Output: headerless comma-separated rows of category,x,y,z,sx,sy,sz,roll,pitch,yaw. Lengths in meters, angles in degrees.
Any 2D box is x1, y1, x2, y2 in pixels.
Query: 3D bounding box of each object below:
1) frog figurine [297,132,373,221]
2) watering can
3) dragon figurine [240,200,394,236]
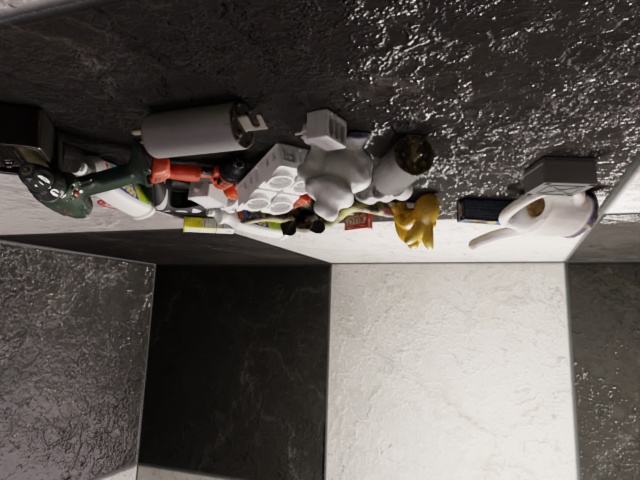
frog figurine,0.028,-0.109,0.929,0.137,0.161,0.122,6,-10,-23
watering can,0.549,-0.051,1.315,0.224,0.106,0.341,6,-27,-17
dragon figurine,0.004,-0.072,1.432,0.409,0.122,0.243,-2,-1,31
